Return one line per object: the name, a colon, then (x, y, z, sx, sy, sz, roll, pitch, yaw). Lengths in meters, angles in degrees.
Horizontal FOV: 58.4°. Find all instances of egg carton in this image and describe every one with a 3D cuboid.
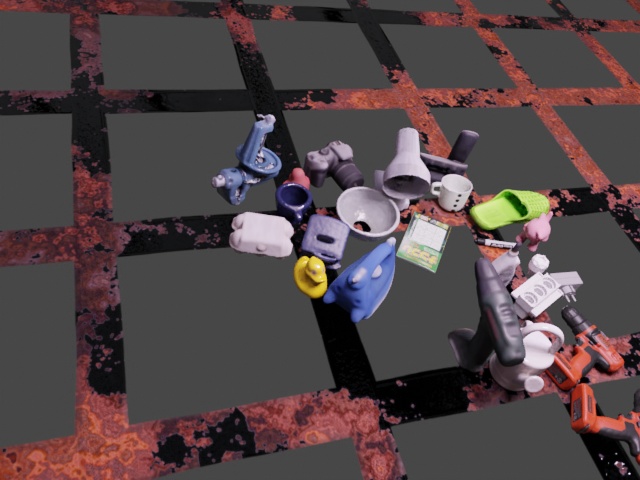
egg carton: (-0.139, -0.008, 1.366, 0.150, 0.069, 0.107, 8, 50, -8)

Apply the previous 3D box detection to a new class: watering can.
watering can: (0.450, 0.246, 1.226, 0.101, 0.194, 0.172, 0, 51, -14)

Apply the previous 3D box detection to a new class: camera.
camera: (0.048, -0.192, 1.546, 0.143, 0.101, 0.136, -21, 59, -28)

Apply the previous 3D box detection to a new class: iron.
iron: (0.121, 0.065, 1.325, 0.118, 0.141, 0.259, 33, 51, 14)

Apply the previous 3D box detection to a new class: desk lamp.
desk lamp: (0.208, -0.172, 1.496, 0.118, 0.213, 0.203, 8, 50, -7)

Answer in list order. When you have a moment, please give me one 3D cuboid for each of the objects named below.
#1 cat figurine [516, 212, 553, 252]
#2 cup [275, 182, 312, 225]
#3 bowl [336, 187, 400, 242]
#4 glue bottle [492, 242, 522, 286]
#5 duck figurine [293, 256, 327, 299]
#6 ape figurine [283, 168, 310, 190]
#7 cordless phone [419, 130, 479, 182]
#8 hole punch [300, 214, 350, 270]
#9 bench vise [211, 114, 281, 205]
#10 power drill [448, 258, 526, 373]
cat figurine: (0.589, -0.032, 1.542, 0.067, 0.118, 0.128, 40, 53, 19)
cup: (-0.068, -0.071, 1.419, 0.092, 0.095, 0.117, -4, 52, -17)
bowl: (0.116, -0.053, 1.465, 0.167, 0.075, 0.167, 7, 50, -8)
glue bottle: (0.448, 0.061, 1.391, 0.078, 0.173, 0.037, -4, 52, -17)
duck figurine: (-0.017, 0.072, 1.320, 0.078, 0.086, 0.104, -15, 56, -24)
ape figurine: (-0.059, -0.150, 1.489, 0.078, 0.092, 0.076, -4, 52, -18)
cordless phone: (0.357, -0.250, 1.617, 0.147, 0.185, 0.094, 12, 49, -5)
hole punch: (0.013, 0.005, 1.380, 0.108, 0.091, 0.101, 16, 49, -1)
bench vise: (-0.168, -0.194, 1.413, 0.121, 0.220, 0.208, 27, 50, 9)
power drill: (0.356, 0.184, 1.243, 0.076, 0.208, 0.229, -5, 53, -18)
